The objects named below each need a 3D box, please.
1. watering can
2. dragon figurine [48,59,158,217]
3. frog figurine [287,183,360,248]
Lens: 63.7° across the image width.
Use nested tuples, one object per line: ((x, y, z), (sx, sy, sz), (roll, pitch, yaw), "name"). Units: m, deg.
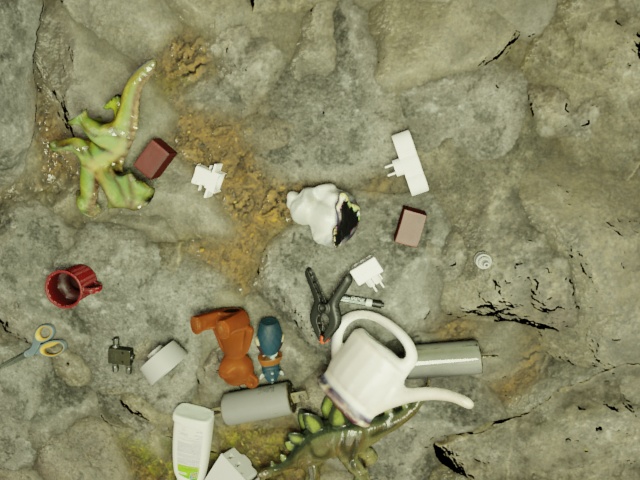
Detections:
((0.133, 0.301, 1.099), (0.352, 0.102, 0.224), (38, 91, 38), "watering can")
((-0.435, -0.183, 1.126), (0.405, 0.124, 0.242), (-30, 94, 29), "dragon figurine")
((0.003, -0.057, 1.142), (0.160, 0.124, 0.135), (14, 116, 40), "frog figurine")
